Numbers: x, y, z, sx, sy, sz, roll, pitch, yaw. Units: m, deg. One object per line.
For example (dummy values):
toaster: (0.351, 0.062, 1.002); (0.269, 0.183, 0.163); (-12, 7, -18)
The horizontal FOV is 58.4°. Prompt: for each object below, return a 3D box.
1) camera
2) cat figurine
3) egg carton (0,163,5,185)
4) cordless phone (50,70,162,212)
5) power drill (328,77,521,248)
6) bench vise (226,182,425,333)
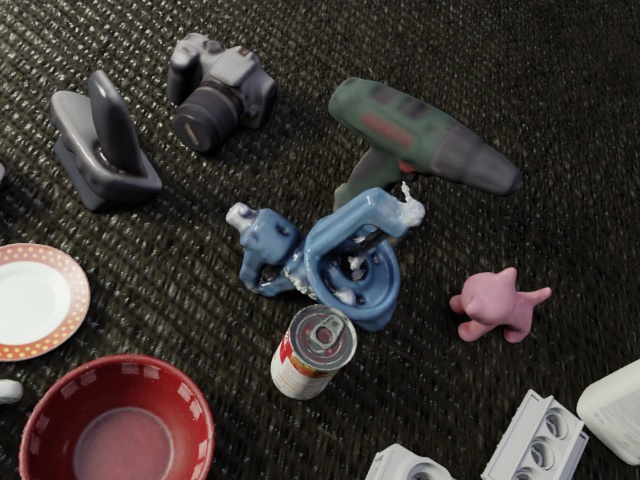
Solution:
camera: (-0.143, -0.191, 0.742); (0.143, 0.100, 0.137); (29, 55, 2)
cat figurine: (0.213, 0.073, 0.681); (0.128, 0.117, 0.067); (0, 59, -17)
egg carton: (-0.416, -0.057, 0.589); (0.107, 0.069, 0.150); (37, 55, 7)
cordless phone: (-0.236, -0.132, 0.623); (0.094, 0.185, 0.147); (-30, 72, -31)
power drill: (0.099, -0.080, 0.685); (0.229, 0.208, 0.076); (39, 56, 8)
bench vise: (0.005, 0.012, 0.589); (0.208, 0.219, 0.121); (10, 56, -11)
